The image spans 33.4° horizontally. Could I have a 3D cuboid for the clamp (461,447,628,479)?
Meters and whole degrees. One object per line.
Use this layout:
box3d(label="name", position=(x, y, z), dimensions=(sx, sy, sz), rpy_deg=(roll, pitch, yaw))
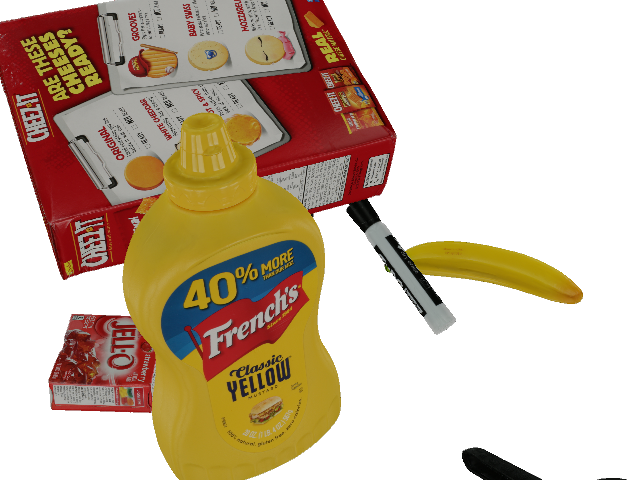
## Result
box3d(label="clamp", position=(0.197, 0.237, 0.860), dimensions=(0.210, 0.036, 0.164), rpy_deg=(1, 35, 24))

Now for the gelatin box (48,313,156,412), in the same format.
box3d(label="gelatin box", position=(-0.156, 0.089, 0.794), dimensions=(0.073, 0.030, 0.089), rpy_deg=(2, 30, -1))

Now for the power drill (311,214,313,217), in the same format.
box3d(label="power drill", position=(-0.101, -0.032, 0.987), dimensions=(0.188, 0.057, 0.184), rpy_deg=(20, 51, 32))

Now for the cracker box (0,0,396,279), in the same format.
box3d(label="cracker box", position=(-0.082, -0.080, 0.677), dimensions=(0.213, 0.164, 0.072), rpy_deg=(-16, -32, -15))

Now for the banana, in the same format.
box3d(label="banana", position=(0.168, 0.032, 1.091), dimensions=(0.198, 0.037, 0.069), rpy_deg=(7, 36, 11))

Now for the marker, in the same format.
box3d(label="marker", position=(0.057, 0.016, 0.788), dimensions=(0.020, 0.121, 0.020), rpy_deg=(-32, -16, -11))

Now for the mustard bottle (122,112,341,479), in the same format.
box3d(label="mustard bottle", position=(-0.043, 0.027, 0.507), dimensions=(0.096, 0.192, 0.058), rpy_deg=(-20, 38, -19))
